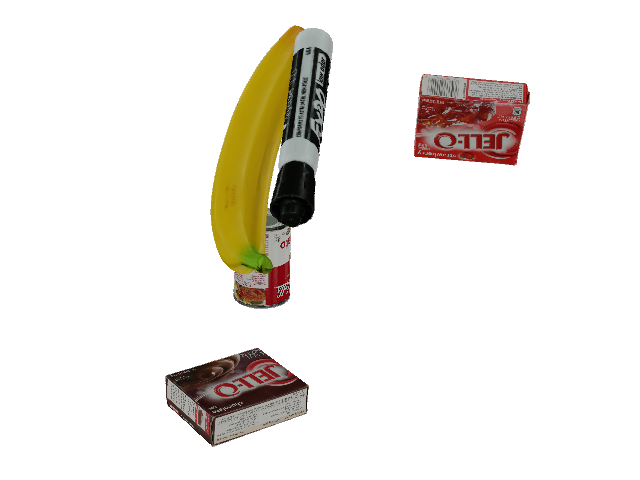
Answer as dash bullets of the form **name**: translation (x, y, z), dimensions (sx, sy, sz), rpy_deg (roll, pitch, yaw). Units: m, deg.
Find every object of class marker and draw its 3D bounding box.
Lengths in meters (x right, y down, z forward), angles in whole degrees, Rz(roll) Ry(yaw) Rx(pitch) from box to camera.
- **marker**: translation (-0.008, -0.053, 0.482), dimensions (0.020, 0.121, 0.020), rpy_deg (3, -42, 3)

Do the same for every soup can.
- **soup can**: translation (-0.069, 0.020, 1.260), dimensions (0.068, 0.102, 0.068), rpy_deg (1, 23, -1)

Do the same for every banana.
- **banana**: translation (-0.040, -0.053, 0.709), dimensions (0.070, 0.197, 0.037), rpy_deg (-20, -39, 37)

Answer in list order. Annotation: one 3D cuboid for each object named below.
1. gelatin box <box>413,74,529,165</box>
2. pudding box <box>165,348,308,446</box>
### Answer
- **gelatin box**: translation (0.125, -0.099, 0.890), dimensions (0.089, 0.030, 0.073), rpy_deg (6, -38, 5)
- **pudding box**: translation (-0.082, 0.151, 1.043), dimensions (0.113, 0.039, 0.090), rpy_deg (-16, 28, -34)
